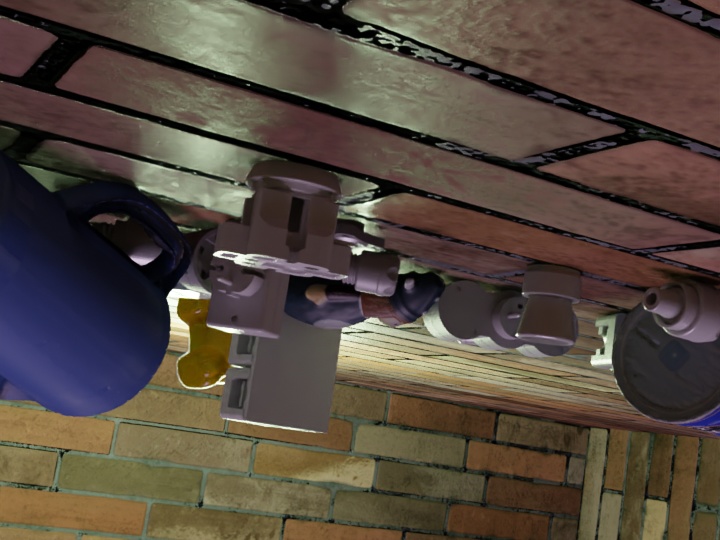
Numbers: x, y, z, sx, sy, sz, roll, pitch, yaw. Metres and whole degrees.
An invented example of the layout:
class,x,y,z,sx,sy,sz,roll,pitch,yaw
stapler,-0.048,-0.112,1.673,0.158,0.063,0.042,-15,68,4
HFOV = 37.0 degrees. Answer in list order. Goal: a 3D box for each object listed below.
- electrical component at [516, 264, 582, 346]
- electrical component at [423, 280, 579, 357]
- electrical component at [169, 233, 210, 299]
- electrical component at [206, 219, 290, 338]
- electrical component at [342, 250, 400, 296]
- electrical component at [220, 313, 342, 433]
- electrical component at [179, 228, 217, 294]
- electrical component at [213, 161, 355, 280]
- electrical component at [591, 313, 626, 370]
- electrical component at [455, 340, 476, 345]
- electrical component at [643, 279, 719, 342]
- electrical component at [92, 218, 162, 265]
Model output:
class,x,y,z,sx,sy,sz,roll,pitch,yaw
electrical component,0.144,0.027,0.818,0.045,0.055,0.045,9,171,1
electrical component,0.132,0.043,0.947,0.138,0.052,0.074,12,170,-18
electrical component,-0.161,-0.005,0.936,0.089,0.050,0.056,3,170,35
electrical component,-0.088,0.003,0.807,0.047,0.083,0.076,6,171,19
electrical component,0.000,0.000,0.860,0.061,0.035,0.035,11,171,4
electrical component,-0.073,0.074,1.025,0.089,0.150,0.062,14,169,-32
electrical component,-0.121,-0.007,0.872,0.055,0.055,0.047,15,173,-34
electrical component,-0.042,-0.030,0.632,0.078,0.057,0.058,12,171,-17
electrical component,0.270,0.072,0.999,0.089,0.050,0.056,10,172,-9
electrical component,0.130,0.063,1.136,0.061,0.035,0.035,4,170,13
electrical component,0.232,0.027,0.773,0.062,0.043,0.043,15,170,-29
electrical component,-0.192,-0.023,0.880,0.078,0.040,0.040,11,171,-13
